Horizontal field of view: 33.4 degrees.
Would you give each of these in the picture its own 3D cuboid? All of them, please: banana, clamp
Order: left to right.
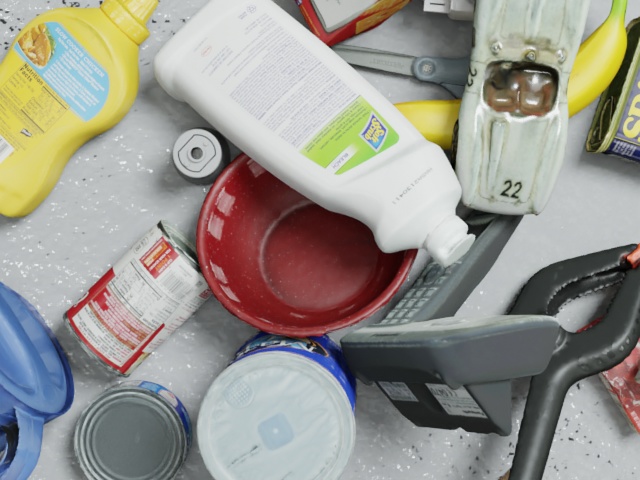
[{"bbox_3d":[0.139,-0.106,0.765,0.198,0.037,0.069,-27,96,7],"label":"banana"},{"bbox_3d":[0.163,0.083,0.760,0.210,0.036,0.165,-34,50,-1],"label":"clamp"}]

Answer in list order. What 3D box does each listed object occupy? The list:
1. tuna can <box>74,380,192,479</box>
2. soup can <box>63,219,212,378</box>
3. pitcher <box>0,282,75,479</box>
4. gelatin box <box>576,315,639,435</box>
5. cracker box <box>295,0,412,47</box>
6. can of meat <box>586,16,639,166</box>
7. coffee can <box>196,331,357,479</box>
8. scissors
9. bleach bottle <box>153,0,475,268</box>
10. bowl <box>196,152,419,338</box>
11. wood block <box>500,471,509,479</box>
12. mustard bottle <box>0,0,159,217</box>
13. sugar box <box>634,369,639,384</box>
[{"bbox_3d":[-0.141,0.151,0.814,0.086,0.033,0.086,0,93,3],"label":"tuna can"},{"bbox_3d":[-0.130,0.043,0.790,0.102,0.068,0.068,-44,90,4],"label":"soup can"},{"bbox_3d":[-0.307,0.142,0.772,0.243,0.149,0.145,-36,100,8],"label":"pitcher"},{"bbox_3d":[0.243,0.088,0.791,0.073,0.030,0.089,-32,91,4],"label":"gelatin box"},{"bbox_3d":[0.036,-0.244,0.697,0.072,0.214,0.164,-28,91,-32],"label":"cracker box"},{"bbox_3d":[0.250,-0.099,0.768,0.084,0.057,0.102,18,95,-1],"label":"can of meat"},{"bbox_3d":[-0.025,0.119,0.752,0.103,0.140,0.103,0,93,3],"label":"coffee can"},{"bbox_3d":[0.088,-0.109,0.795,0.202,0.016,0.096,-5,93,4],"label":"scissors"},{"bbox_3d":[0.001,-0.069,0.735,0.102,0.068,0.251,-45,69,-2],"label":"bleach bottle"},{"bbox_3d":[-0.005,0.001,0.770,0.162,0.055,0.162,-4,66,9],"label":"bowl"},{"bbox_3d":[0.148,0.236,0.717,0.090,0.206,0.091,42,94,1],"label":"wood block"},{"bbox_3d":[-0.192,-0.113,0.789,0.191,0.058,0.096,-45,85,5],"label":"mustard bottle"},{"bbox_3d":[0.307,0.046,0.756,0.093,0.048,0.176,30,77,3],"label":"sugar box"}]
